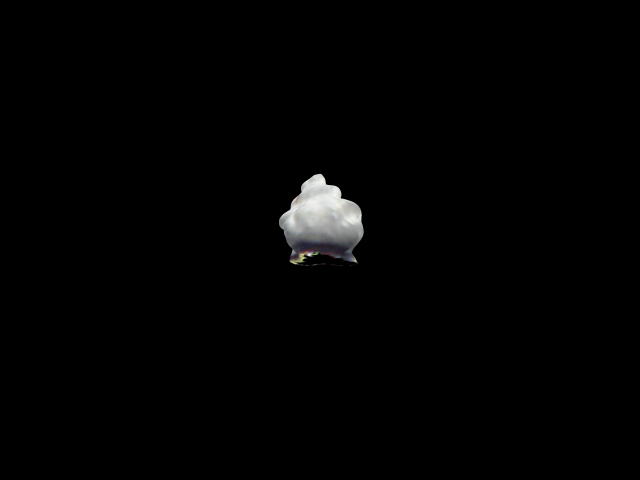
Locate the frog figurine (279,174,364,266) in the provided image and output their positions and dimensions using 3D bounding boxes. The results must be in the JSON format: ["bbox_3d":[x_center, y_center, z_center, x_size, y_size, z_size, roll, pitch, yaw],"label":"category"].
[{"bbox_3d":[0.003,-0.043,0.850,0.137,0.162,0.121,-7,-19,23],"label":"frog figurine"}]
